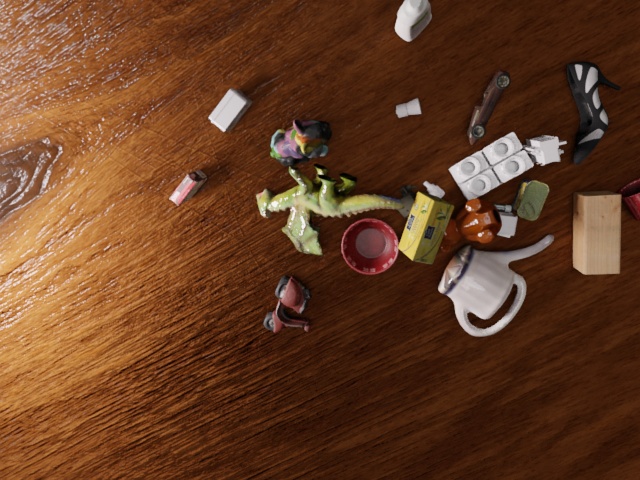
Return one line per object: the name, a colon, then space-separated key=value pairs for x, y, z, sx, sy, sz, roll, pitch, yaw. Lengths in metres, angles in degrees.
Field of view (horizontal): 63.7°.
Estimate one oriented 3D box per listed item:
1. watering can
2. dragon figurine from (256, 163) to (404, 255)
watering can: x=0.469 y=0.090 z=1.407 sx=0.224 sy=0.348 sz=0.104 roll=32 pitch=-1 yaw=1
dragon figurine: x=0.004 y=-0.072 z=1.432 sx=0.412 sy=0.239 sz=0.123 roll=23 pitch=18 yaw=14
